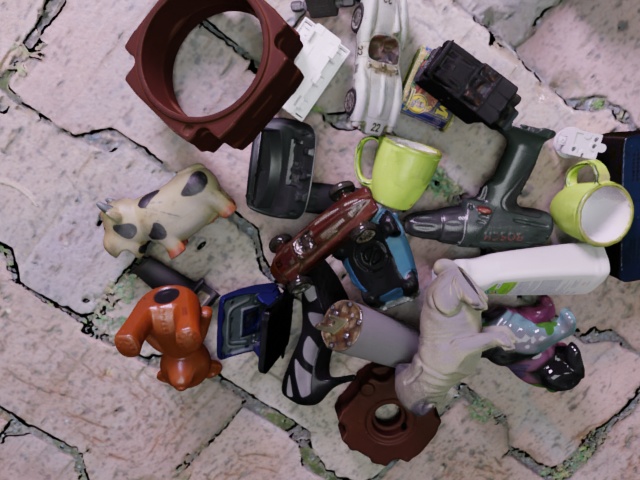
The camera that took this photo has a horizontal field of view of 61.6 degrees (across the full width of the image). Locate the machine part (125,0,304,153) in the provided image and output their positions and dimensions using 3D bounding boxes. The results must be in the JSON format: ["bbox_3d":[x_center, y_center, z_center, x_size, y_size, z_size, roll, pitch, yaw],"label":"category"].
[{"bbox_3d":[-0.139,-0.234,0.707,0.201,0.087,0.201,45,99,14],"label":"machine part"}]

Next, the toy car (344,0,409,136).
[{"bbox_3d":[0.081,-0.246,0.749,0.073,0.056,0.201,4,92,-27],"label":"toy car"}]

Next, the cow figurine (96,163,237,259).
[{"bbox_3d":[-0.234,-0.039,0.786,0.195,0.085,0.127,-35,103,2],"label":"cow figurine"}]

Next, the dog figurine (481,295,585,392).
[{"bbox_3d":[0.292,0.176,0.868,0.219,0.108,0.191,-16,107,4],"label":"dog figurine"}]

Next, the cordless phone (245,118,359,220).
[{"bbox_3d":[-0.012,-0.100,0.800,0.184,0.089,0.146,5,103,-17],"label":"cordless phone"}]

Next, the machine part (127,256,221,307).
[{"bbox_3d":[-0.230,0.073,0.839,0.139,0.039,0.084,34,108,-13],"label":"machine part"}]

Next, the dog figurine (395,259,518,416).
[{"bbox_3d":[0.163,0.143,0.783,0.190,0.121,0.172,-36,65,17],"label":"dog figurine"}]

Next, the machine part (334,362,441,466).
[{"bbox_3d":[0.115,0.294,0.908,0.179,0.056,0.179,-1,105,-4],"label":"machine part"}]

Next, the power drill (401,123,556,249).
[{"bbox_3d":[0.255,-0.084,0.812,0.232,0.086,0.207,11,99,-8],"label":"power drill"}]

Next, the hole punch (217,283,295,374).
[{"bbox_3d":[-0.097,0.128,0.828,0.092,0.116,0.142,9,106,19],"label":"hole punch"}]

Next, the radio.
[{"bbox_3d":[0.512,-0.058,0.841,0.131,0.073,0.229,-8,106,-3],"label":"radio"}]

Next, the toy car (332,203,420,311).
[{"bbox_3d":[0.092,0.018,0.810,0.109,0.103,0.161,-27,97,24],"label":"toy car"}]

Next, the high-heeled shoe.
[{"bbox_3d":[-0.025,0.143,0.869,0.145,0.086,0.248,-16,87,31],"label":"high-heeled shoe"}]

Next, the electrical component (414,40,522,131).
[{"bbox_3d":[0.194,-0.195,0.701,0.134,0.115,0.058,35,102,-6],"label":"electrical component"}]

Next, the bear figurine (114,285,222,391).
[{"bbox_3d":[-0.215,0.169,0.799,0.120,0.132,0.195,-3,121,-3],"label":"bear figurine"}]

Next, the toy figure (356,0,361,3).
[{"bbox_3d":[0.009,-0.390,0.732,0.154,0.058,0.064,46,136,-14],"label":"toy figure"}]

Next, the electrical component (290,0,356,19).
[{"bbox_3d":[-0.001,-0.336,0.735,0.094,0.063,0.021,3,65,20],"label":"electrical component"}]

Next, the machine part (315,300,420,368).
[{"bbox_3d":[0.084,0.147,0.819,0.243,0.079,0.079,26,103,-43],"label":"machine part"}]

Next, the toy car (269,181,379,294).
[{"bbox_3d":[-0.002,-0.002,0.762,0.202,0.053,0.089,-39,60,32],"label":"toy car"}]
